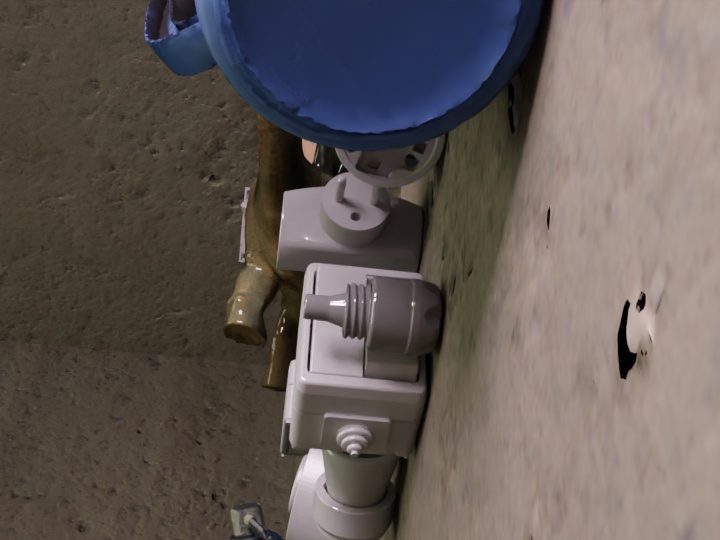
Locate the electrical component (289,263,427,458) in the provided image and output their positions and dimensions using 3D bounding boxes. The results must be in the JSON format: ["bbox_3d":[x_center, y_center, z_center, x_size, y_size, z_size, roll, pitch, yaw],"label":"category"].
[{"bbox_3d":[0.000,0.046,0.532,0.096,0.062,0.061,-88,6,-45],"label":"electrical component"}]

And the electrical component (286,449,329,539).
[{"bbox_3d":[-0.011,0.150,0.707,0.099,0.064,0.099,15,-90,-84],"label":"electrical component"}]

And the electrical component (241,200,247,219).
[{"bbox_3d":[-0.064,-0.050,1.038,0.083,0.047,0.075,-43,-41,-33],"label":"electrical component"}]

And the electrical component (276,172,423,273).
[{"bbox_3d":[-0.004,-0.027,0.583,0.079,0.077,0.044,104,171,-60],"label":"electrical component"}]

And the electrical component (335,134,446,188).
[{"bbox_3d":[0.015,-0.076,0.547,0.047,0.055,0.055,-85,2,-65],"label":"electrical component"}]

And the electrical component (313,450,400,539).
[{"bbox_3d":[-0.002,0.113,0.580,0.045,0.045,0.055,-93,9,-65],"label":"electrical component"}]

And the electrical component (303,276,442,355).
[{"bbox_3d":[0.005,0.019,0.488,0.035,0.061,0.035,-174,90,-86],"label":"electrical component"}]

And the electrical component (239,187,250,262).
[{"bbox_3d":[-0.061,-0.038,1.107,0.063,0.121,0.078,-105,21,-74],"label":"electrical component"}]

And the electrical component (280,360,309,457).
[{"bbox_3d":[-0.029,0.108,0.862,0.096,0.062,0.061,102,172,-60],"label":"electrical component"}]
